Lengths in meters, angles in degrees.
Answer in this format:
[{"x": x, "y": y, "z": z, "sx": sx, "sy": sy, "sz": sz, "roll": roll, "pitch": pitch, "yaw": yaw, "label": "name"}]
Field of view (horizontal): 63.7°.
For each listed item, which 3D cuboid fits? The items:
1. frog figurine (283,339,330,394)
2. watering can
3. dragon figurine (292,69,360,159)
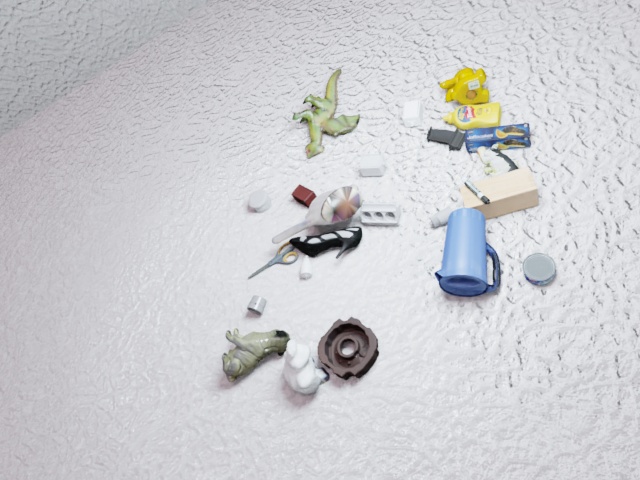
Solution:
[{"x": -0.061, "y": 0.362, "z": 1.464, "sx": 0.122, "sy": 0.156, "sz": 0.140, "roll": -35, "pitch": 51, "yaw": 4, "label": "frog figurine"}, {"x": 0.005, "y": -0.086, "z": 1.716, "sx": 0.351, "sy": 0.103, "sz": 0.224, "roll": -37, "pitch": 12, "yaw": -18, "label": "watering can"}, {"x": 0.049, "y": -0.498, "z": 2.043, "sx": 0.244, "sy": 0.120, "sz": 0.414, "roll": 32, "pitch": 77, "yaw": 19, "label": "dragon figurine"}]
